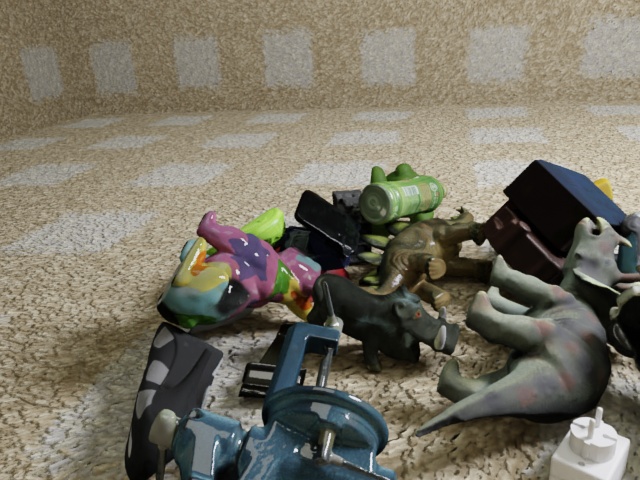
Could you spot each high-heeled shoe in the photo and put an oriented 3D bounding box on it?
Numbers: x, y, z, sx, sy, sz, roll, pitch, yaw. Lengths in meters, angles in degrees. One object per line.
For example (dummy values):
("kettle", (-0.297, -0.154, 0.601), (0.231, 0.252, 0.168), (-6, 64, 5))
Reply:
("high-heeled shoe", (-0.180, 0.179, 0.627), (0.086, 0.145, 0.249), (33, -15, -15))

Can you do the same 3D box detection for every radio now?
("radio", (0.391, -0.046, 0.827), (0.229, 0.073, 0.131), (1, 47, -46))

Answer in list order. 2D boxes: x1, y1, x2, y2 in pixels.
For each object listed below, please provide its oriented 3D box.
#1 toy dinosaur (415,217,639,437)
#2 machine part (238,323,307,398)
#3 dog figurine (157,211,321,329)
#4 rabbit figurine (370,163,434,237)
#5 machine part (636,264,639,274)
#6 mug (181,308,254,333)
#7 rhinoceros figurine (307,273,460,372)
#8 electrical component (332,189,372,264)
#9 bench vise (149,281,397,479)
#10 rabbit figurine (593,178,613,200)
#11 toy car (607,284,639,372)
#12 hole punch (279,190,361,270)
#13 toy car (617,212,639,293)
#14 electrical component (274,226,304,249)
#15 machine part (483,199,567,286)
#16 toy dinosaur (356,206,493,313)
("toy dinosaur", (0.258, 0.122, 0.600), (0.192, 0.131, 0.405), (20, 40, 23))
("machine part", (-0.049, 0.151, 0.672), (0.084, 0.039, 0.139), (-3, 23, 16))
("dog figurine", (-0.085, 0.064, 0.722), (0.219, 0.108, 0.192), (26, 40, -14))
("rabbit figurine", (0.147, -0.066, 1.065), (0.121, 0.158, 0.170), (20, 46, 27))
("machine part", (0.406, 0.116, 0.536), (0.079, 0.079, 0.243), (-12, 54, -20))
("mug", (-0.158, 0.087, 0.803), (0.107, 0.080, 0.110), (-4, 16, -30))
("rhinoceros figurine", (0.078, 0.099, 0.676), (0.190, 0.112, 0.073), (21, 22, 10))
("electrical component", (0.056, -0.030, 1.001), (0.058, 0.114, 0.134), (-3, 19, -8))
("bench vise", (-0.031, 0.161, 0.507), (0.224, 0.128, 0.241), (8, 41, 9))
("rabbit figurine", (0.464, -0.050, 1.030), (0.163, 0.121, 0.173), (-6, 6, 19))
("toy car", (0.344, 0.131, 0.504), (0.056, 0.073, 0.202), (2, 52, -20))
("hole punch", (-0.002, -0.003, 0.856), (0.116, 0.092, 0.142), (30, 25, -7))
("toy car", (0.471, 0.044, 0.757), (0.109, 0.102, 0.161), (-3, 61, 18))
("electrical component", (-0.034, -0.001, 1.006), (0.119, 0.047, 0.075), (-4, 0, 6))
("machine part", (0.333, 0.013, 0.809), (0.179, 0.056, 0.179), (27, 33, -19))
("toy dinosaur", (0.181, 0.013, 0.897), (0.199, 0.105, 0.471), (10, 21, 39))
